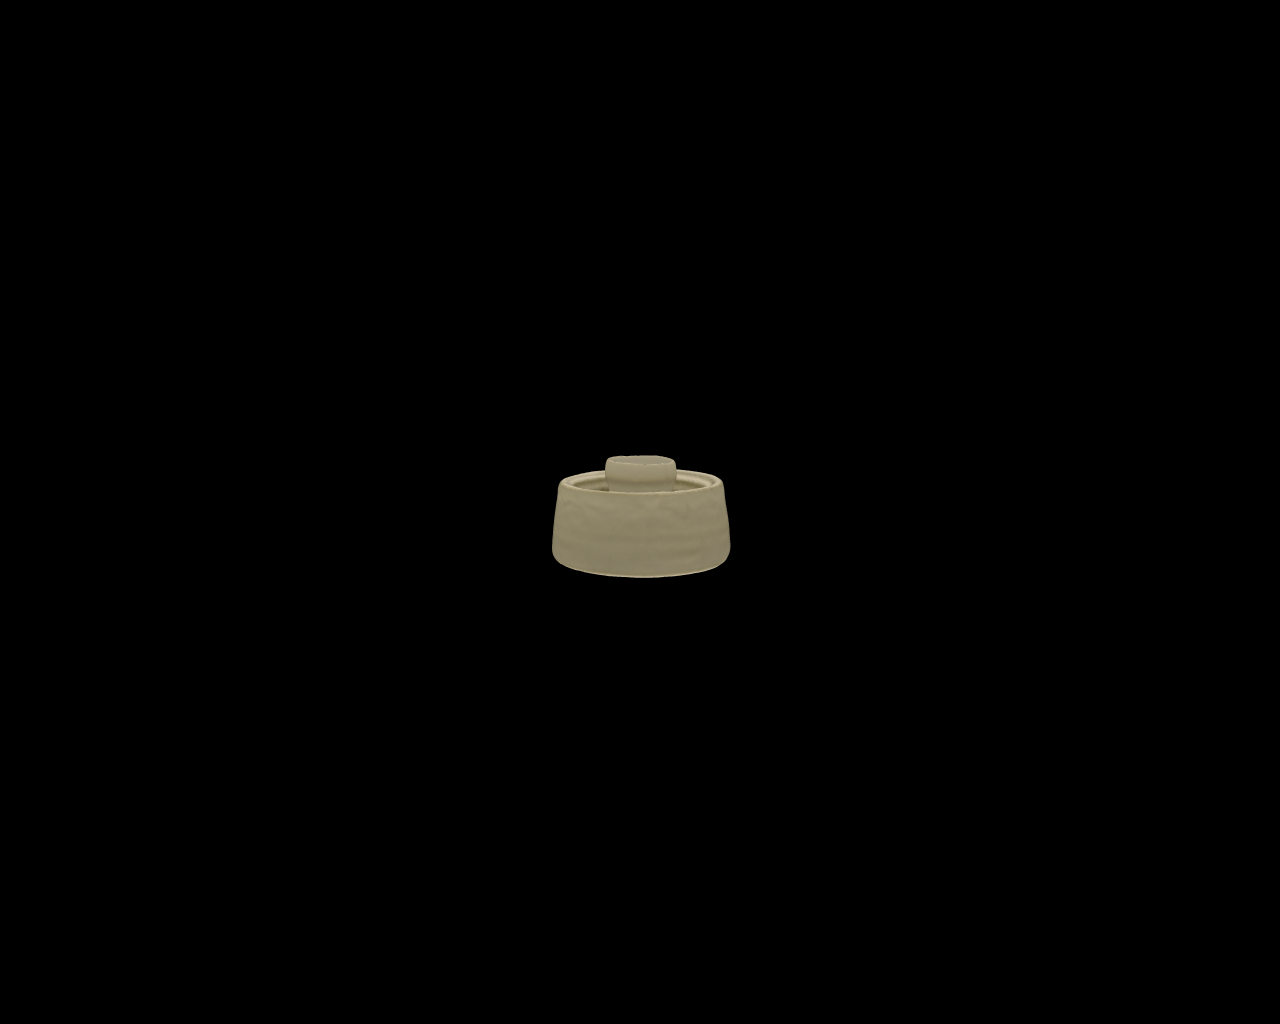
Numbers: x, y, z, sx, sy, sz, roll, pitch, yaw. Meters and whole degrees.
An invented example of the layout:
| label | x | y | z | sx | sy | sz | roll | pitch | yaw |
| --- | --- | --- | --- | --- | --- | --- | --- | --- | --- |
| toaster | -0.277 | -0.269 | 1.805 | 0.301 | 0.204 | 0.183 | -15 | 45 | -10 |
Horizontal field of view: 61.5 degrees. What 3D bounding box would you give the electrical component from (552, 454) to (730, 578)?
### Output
| label | x | y | z | sx | sy | sz | roll | pitch | yaw |
| --- | --- | --- | --- | --- | --- | --- | --- | --- | --- |
| electrical component | 0.001 | -0.003 | 0.650 | 0.108 | 0.060 | 0.108 | 0 | 11 | 0 |
